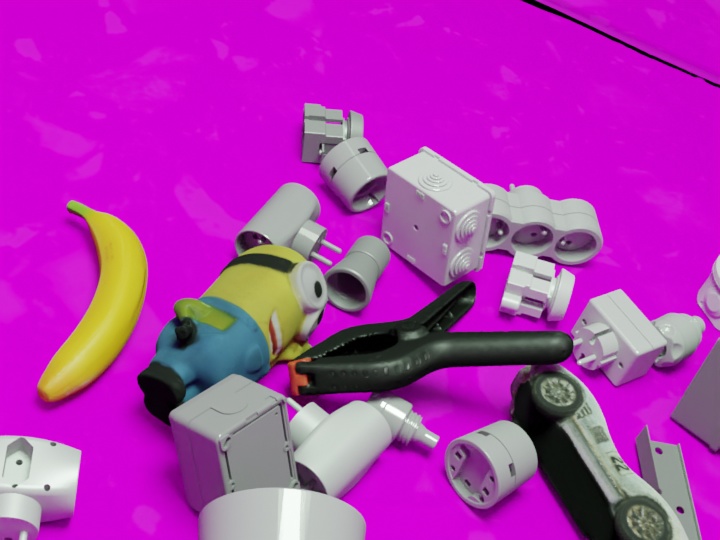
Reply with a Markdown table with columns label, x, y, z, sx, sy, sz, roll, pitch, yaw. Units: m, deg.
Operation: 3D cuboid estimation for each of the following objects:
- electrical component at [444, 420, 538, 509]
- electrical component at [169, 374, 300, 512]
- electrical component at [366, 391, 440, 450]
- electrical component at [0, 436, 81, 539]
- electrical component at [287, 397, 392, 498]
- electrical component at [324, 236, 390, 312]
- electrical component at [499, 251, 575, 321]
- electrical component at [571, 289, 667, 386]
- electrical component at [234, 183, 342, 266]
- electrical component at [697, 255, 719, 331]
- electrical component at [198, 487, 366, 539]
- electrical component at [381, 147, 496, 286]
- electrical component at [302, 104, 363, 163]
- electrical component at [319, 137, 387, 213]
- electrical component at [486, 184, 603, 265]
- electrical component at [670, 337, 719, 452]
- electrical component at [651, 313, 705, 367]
| label | x | y | z | sx | sy | sz | roll | pitch | yaw |
| --- | --- | --- | --- | --- | --- | --- | --- | --- | --- |
| electrical component | 0.099 | 0.144 | 0.804 | 0.047 | 0.055 | 0.055 | -19 | 57 | -37 |
| electrical component | -0.086 | 0.128 | 0.734 | 0.061 | 0.096 | 0.062 | 19 | 36 | 39 |
| electrical component | 0.031 | 0.117 | 0.819 | 0.061 | 0.035 | 0.035 | 29 | 45 | 5 |
| electrical component | -0.223 | 0.150 | 0.689 | 0.077 | 0.043 | 0.079 | 7 | 46 | -14 |
| electrical component | -0.030 | 0.123 | 0.784 | 0.079 | 0.043 | 0.077 | 37 | 47 | 17 |
| electrical component | 0.000 | 0.000 | 0.916 | 0.044 | 0.044 | 0.065 | 27 | 40 | 7 |
| electrical component | 0.158 | 0.017 | 0.953 | 0.055 | 0.048 | 0.066 | 16 | 44 | 6 |
| electrical component | 0.209 | 0.063 | 0.926 | 0.077 | 0.047 | 0.065 | -16 | 55 | -31 |
| electrical component | -0.054 | -0.028 | 0.920 | 0.079 | 0.044 | 0.077 | 29 | 44 | 8 |
| electrical component | 0.365 | 0.023 | 1.018 | 0.080 | 0.051 | 0.080 | 10 | 45 | -10 |
| electrical component | -0.050 | 0.188 | 0.673 | 0.108 | 0.108 | 0.060 | 10 | 51 | -11 |
| electrical component | 0.065 | -0.045 | 0.940 | 0.048 | 0.099 | 0.100 | -28 | 50 | -33 |
| electrical component | -0.027 | -0.129 | 1.027 | 0.055 | 0.048 | 0.066 | 3 | 46 | -7 |
| electrical component | -0.002 | -0.086 | 0.989 | 0.055 | 0.055 | 0.047 | -19 | 60 | -33 |
| electrical component | 0.157 | -0.054 | 1.015 | 0.138 | 0.052 | 0.073 | 9 | 45 | -12 |
| electrical component | 0.327 | 0.082 | 0.906 | 0.056 | 0.108 | 0.109 | 37 | 47 | 22 |
| electrical component | 0.283 | 0.059 | 0.960 | 0.062 | 0.043 | 0.043 | -20 | 57 | -35 |
